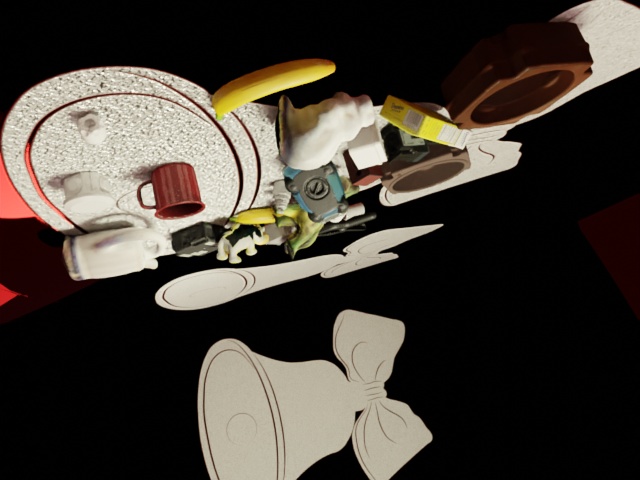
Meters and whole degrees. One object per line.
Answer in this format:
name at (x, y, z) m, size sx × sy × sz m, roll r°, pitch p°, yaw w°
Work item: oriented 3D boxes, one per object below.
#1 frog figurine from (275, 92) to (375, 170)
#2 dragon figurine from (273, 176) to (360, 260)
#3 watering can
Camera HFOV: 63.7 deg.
frog figurine at (0.011, -0.175, 0.832) m, size 0.159 × 0.125 × 0.134 m, roll -1°, pitch 145°, yaw -9°
dragon figurine at (0.004, -0.066, 1.306) m, size 0.244 × 0.123 × 0.406 m, roll -30°, pitch 173°, yaw -8°
watering can at (-0.481, 0.040, 1.222) m, size 0.225 × 0.105 × 0.342 m, roll -9°, pitch 167°, yaw -20°
